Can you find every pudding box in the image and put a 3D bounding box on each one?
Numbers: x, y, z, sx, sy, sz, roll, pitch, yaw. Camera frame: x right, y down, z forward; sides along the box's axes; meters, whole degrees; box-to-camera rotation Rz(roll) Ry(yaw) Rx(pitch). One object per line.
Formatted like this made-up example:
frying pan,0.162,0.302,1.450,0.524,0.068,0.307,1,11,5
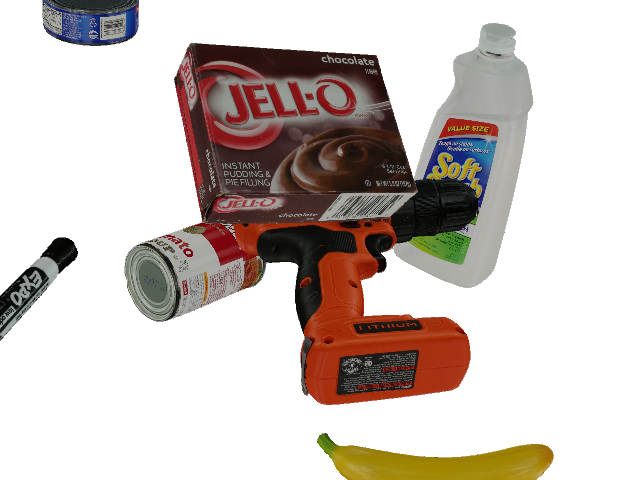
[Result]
pudding box,-0.014,-0.056,0.562,0.113,0.090,0.039,0,-27,-28

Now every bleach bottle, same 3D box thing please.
bleach bottle,0.134,-0.081,0.982,0.103,0.251,0.068,27,41,26

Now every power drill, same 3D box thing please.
power drill,0.041,0.023,0.735,0.184,0.057,0.188,-7,39,-9

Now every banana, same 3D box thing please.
banana,0.097,0.183,0.860,0.197,0.037,0.069,6,38,-4

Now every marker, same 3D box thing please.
marker,-0.184,0.033,0.659,0.020,0.020,0.121,0,31,20

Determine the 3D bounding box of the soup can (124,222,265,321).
soup can,-0.105,0.022,0.897,0.069,0.068,0.102,0,15,43

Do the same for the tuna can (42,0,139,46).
tuna can,-0.205,-0.205,0.952,0.086,0.034,0.086,5,32,-4
